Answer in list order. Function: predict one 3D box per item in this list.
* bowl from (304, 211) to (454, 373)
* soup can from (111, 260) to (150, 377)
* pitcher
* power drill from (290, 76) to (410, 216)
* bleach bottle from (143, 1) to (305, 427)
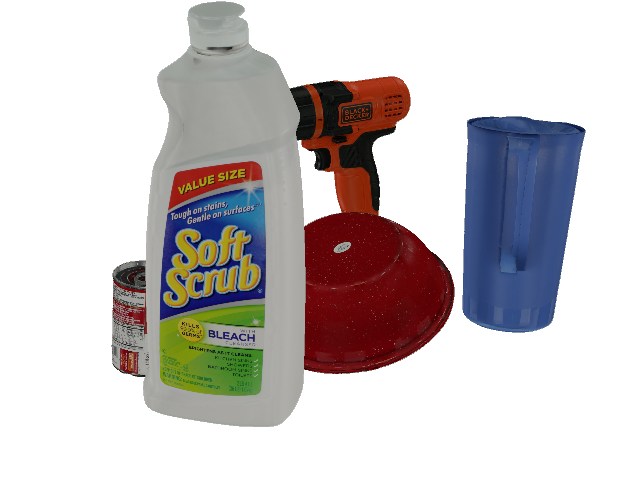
[{"bbox_3d":[0.021,0.027,0.828,0.162,0.055,0.162,-7,38,6],"label":"bowl"},{"bbox_3d":[-0.180,0.080,1.093,0.068,0.102,0.068,5,21,-2],"label":"soup can"},{"bbox_3d":[0.226,-0.019,1.235,0.149,0.243,0.145,-6,17,-32],"label":"pitcher"},{"bbox_3d":[0.002,-0.065,1.055,0.184,0.188,0.057,-11,29,-21],"label":"power drill"},{"bbox_3d":[-0.060,-0.011,0.613,0.103,0.251,0.068,7,31,12],"label":"bleach bottle"}]
